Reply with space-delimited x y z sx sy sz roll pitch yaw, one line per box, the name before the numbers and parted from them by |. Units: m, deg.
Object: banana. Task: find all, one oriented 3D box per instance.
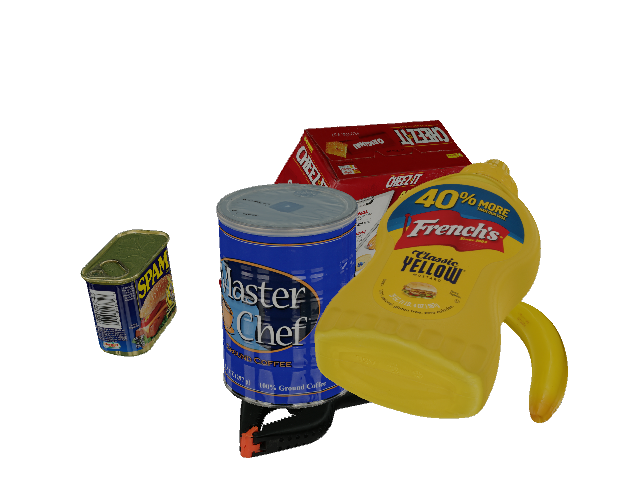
banana | 0.226 0.119 1.139 0.069 0.037 0.198 -25 34 3

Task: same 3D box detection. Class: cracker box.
cracker box | 0.018 -0.015 0.998 0.163 0.072 0.214 -9 -35 -38

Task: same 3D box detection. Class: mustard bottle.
mustard bottle | 0.075 0.013 0.619 0.096 0.058 0.191 13 43 21

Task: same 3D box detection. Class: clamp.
clamp | -0.007 0.160 1.087 0.165 0.036 0.209 16 30 21

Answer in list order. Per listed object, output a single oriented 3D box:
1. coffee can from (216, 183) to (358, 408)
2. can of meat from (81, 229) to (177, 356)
coffee can | -0.024 0.039 0.794 0.103 0.140 0.103 0 20 0
can of meat | -0.178 0.049 1.012 0.057 0.084 0.102 3 27 16
